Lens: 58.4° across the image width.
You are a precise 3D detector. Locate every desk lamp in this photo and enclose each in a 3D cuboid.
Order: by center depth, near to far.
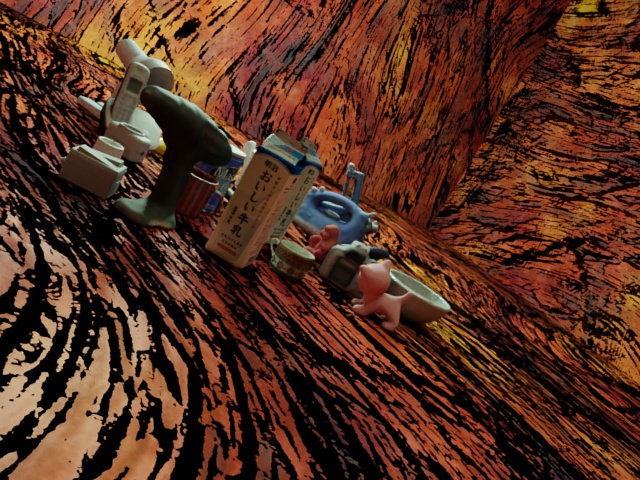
[{"bbox_3d":[-0.495,-0.396,1.470,0.202,0.213,0.118,35,12,25],"label":"desk lamp"}]

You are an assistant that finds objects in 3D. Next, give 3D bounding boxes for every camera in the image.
[{"bbox_3d":[0.085,0.058,1.261,0.143,0.101,0.137,31,10,3],"label":"camera"}]

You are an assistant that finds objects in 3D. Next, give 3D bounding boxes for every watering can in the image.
[{"bbox_3d":[-0.161,-0.220,1.625,0.172,0.194,0.101,33,11,12],"label":"watering can"}]

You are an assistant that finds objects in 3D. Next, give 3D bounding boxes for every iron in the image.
[{"bbox_3d":[0.026,-0.072,1.592,0.258,0.141,0.119,33,11,11],"label":"iron"}]

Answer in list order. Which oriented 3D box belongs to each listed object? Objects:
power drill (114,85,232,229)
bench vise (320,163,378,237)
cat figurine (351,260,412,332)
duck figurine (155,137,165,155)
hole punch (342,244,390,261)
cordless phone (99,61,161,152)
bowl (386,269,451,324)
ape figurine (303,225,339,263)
[{"bbox_3d":[-0.241,-0.125,0.925,0.075,0.208,0.230,34,11,21],"label":"power drill"},{"bbox_3d":[0.090,-0.106,1.711,0.208,0.219,0.121,25,12,-26],"label":"bench vise"},{"bbox_3d":[0.119,0.098,1.120,0.128,0.117,0.067,29,11,-8],"label":"cat figurine"},{"bbox_3d":[-0.382,-0.258,1.489,0.105,0.086,0.077,25,12,-27],"label":"duck figurine"},{"bbox_3d":[0.101,0.040,1.416,0.100,0.091,0.109,38,13,36],"label":"hole punch"},{"bbox_3d":[-0.426,-0.313,1.354,0.148,0.185,0.093,18,16,-50],"label":"cordless phone"},{"bbox_3d":[0.204,0.138,1.287,0.167,0.074,0.167,29,11,-6],"label":"bowl"},{"bbox_3d":[0.012,0.005,1.333,0.076,0.092,0.077,28,11,-10],"label":"ape figurine"}]
